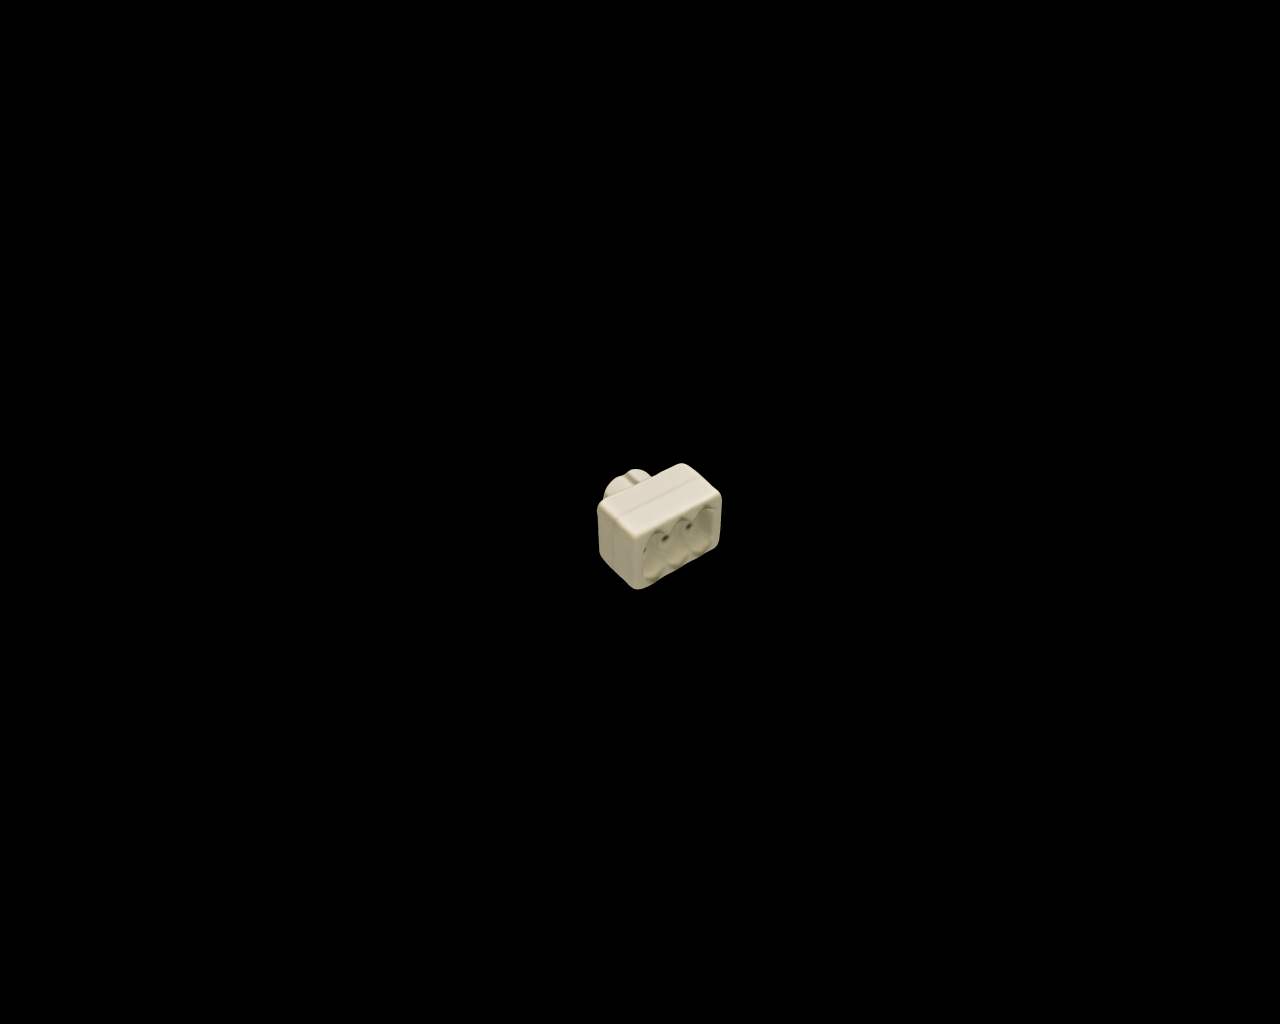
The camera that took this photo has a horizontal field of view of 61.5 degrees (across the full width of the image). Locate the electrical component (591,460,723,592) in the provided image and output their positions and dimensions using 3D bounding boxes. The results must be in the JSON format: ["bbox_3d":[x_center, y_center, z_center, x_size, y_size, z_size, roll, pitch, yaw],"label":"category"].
[{"bbox_3d":[0.001,-0.003,0.650,0.066,0.047,0.077,-27,50,-25],"label":"electrical component"}]
